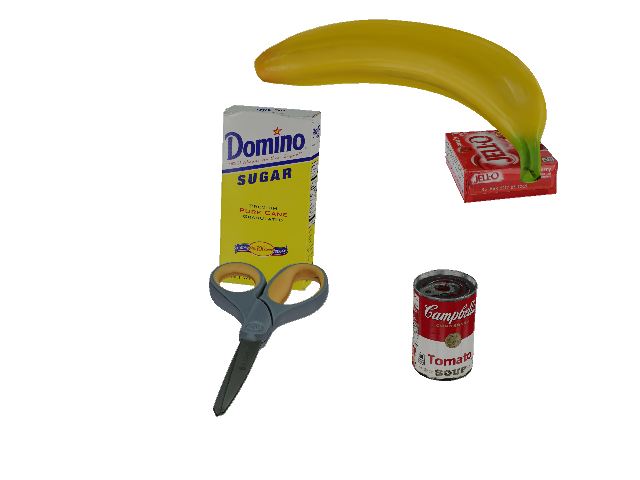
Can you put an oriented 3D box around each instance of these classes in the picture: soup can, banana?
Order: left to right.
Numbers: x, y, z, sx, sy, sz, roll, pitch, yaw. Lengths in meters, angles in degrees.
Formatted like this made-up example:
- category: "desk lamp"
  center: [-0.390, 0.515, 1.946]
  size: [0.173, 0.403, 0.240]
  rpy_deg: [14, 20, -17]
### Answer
- category: "banana"
  center: [0.052, -0.095, 0.610]
  size: [0.198, 0.069, 0.037]
  rpy_deg: [24, -29, 32]
- category: "soup can"
  center: [0.133, 0.091, 1.152]
  size: [0.068, 0.102, 0.068]
  rpy_deg: [-1, 25, 0]

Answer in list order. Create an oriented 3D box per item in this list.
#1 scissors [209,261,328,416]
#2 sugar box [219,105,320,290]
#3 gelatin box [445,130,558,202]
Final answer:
- category: "scissors"
  center: [-0.060, 0.057, 0.731]
  size: [0.096, 0.016, 0.201]
  rpy_deg: [13, 26, 21]
- category: "sugar box"
  center: [-0.051, -0.043, 1.063]
  size: [0.093, 0.176, 0.048]
  rpy_deg: [5, 16, 11]
- category: "gelatin box"
  center: [0.143, -0.062, 0.852]
  size: [0.073, 0.030, 0.089]
  rpy_deg: [-5, 25, -1]
